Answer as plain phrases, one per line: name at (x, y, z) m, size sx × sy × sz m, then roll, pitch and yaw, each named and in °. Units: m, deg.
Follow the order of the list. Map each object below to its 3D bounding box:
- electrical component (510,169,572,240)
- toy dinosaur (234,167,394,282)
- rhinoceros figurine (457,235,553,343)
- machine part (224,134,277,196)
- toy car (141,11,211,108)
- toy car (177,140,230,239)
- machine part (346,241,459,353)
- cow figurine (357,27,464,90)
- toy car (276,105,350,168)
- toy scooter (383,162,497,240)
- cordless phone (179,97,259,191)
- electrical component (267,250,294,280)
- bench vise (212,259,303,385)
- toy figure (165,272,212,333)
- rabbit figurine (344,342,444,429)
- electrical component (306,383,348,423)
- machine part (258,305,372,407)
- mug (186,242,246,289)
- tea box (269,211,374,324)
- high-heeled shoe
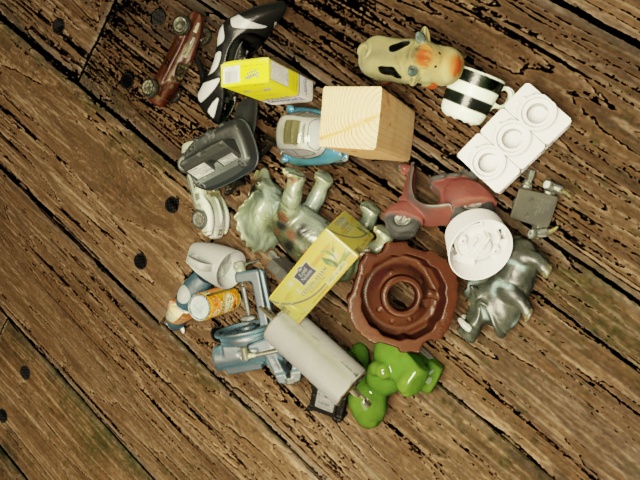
electrical component at (0.343, -0.052, 0.843) m, size 0.078 × 0.045 × 0.102 m, roll 24°, pitch 102°, yaw 19°
toy dinosaur at (0.005, -0.001, 0.961) m, size 0.405 × 0.131 × 0.192 m, roll 38°, pitch 119°, yaw 12°
rhinoceros figurine at (0.290, 0.086, 0.858) m, size 0.112 × 0.073 × 0.190 m, roll 31°, pitch 104°, yaw 18°
machine part at (-0.137, -0.147, 1.033) m, size 0.139 × 0.084 × 0.039 m, roll -41°, pitch 117°, yaw 14°
toy car at (-0.283, -0.356, 1.076) m, size 0.053 × 0.089 × 0.202 m, roll 39°, pitch 105°, yaw 17°
toy car at (-0.229, -0.100, 1.073) m, size 0.056 × 0.073 × 0.201 m, roll -18°, pitch 85°, yaw 23°
machine part at (0.129, 0.088, 0.851) m, size 0.179 × 0.056 × 0.179 m, roll 0°, pitch 90°, yaw 0°
cow figurine at (0.140, -0.284, 0.848) m, size 0.195 × 0.127 × 0.085 m, roll 25°, pitch 108°, yaw 42°
toy car at (-0.024, -0.181, 0.953) m, size 0.162 × 0.103 × 0.109 m, roll 14°, pitch 101°, yaw 39°
toy scooter at (0.190, -0.075, 0.885) m, size 0.184 × 0.075 × 0.135 m, roll -9°, pitch 61°, yaw 2°
cordless phone at (-0.182, -0.194, 1.019) m, size 0.147 × 0.088 × 0.184 m, roll -22°, pitch 45°, yaw 28°
electrical component at (-0.071, 0.054, 1.018) m, size 0.094 × 0.063 × 0.021 m, roll 43°, pitch 108°, yaw 17°
bench vise at (-0.108, 0.153, 1.012) m, size 0.224 × 0.129 × 0.240 m, roll -11°, pitch 92°, yaw 19°
toy figure at (-0.281, 0.131, 1.120) m, size 0.154 × 0.057 × 0.064 m, roll -52°, pitch 35°, yaw 19°
rabbit figurine at (0.098, 0.240, 0.923) m, size 0.159 × 0.121 × 0.170 m, roll 40°, pitch 104°, yaw 23°
electrical component at (0.025, 0.267, 0.997) m, size 0.075 × 0.048 × 0.119 m, roll 18°, pitch 101°, yaw 21°
machine part at (-0.009, 0.187, 0.887) m, size 0.243 × 0.079 × 0.079 m, roll 39°, pitch 107°, yaw 17°
mug at (-0.220, 0.045, 1.065) m, size 0.107 × 0.109 × 0.080 m, roll 20°, pitch 105°, yaw 34°
tea box at (0.002, 0.044, 0.863) m, size 0.068 × 0.098 × 0.169 m, roll 40°, pitch 117°, yaw 3°
high-heeled shoe at (-0.145, -0.333, 1.024) m, size 0.249 × 0.086 × 0.145 m, roll -25°, pitch 86°, yaw 27°
